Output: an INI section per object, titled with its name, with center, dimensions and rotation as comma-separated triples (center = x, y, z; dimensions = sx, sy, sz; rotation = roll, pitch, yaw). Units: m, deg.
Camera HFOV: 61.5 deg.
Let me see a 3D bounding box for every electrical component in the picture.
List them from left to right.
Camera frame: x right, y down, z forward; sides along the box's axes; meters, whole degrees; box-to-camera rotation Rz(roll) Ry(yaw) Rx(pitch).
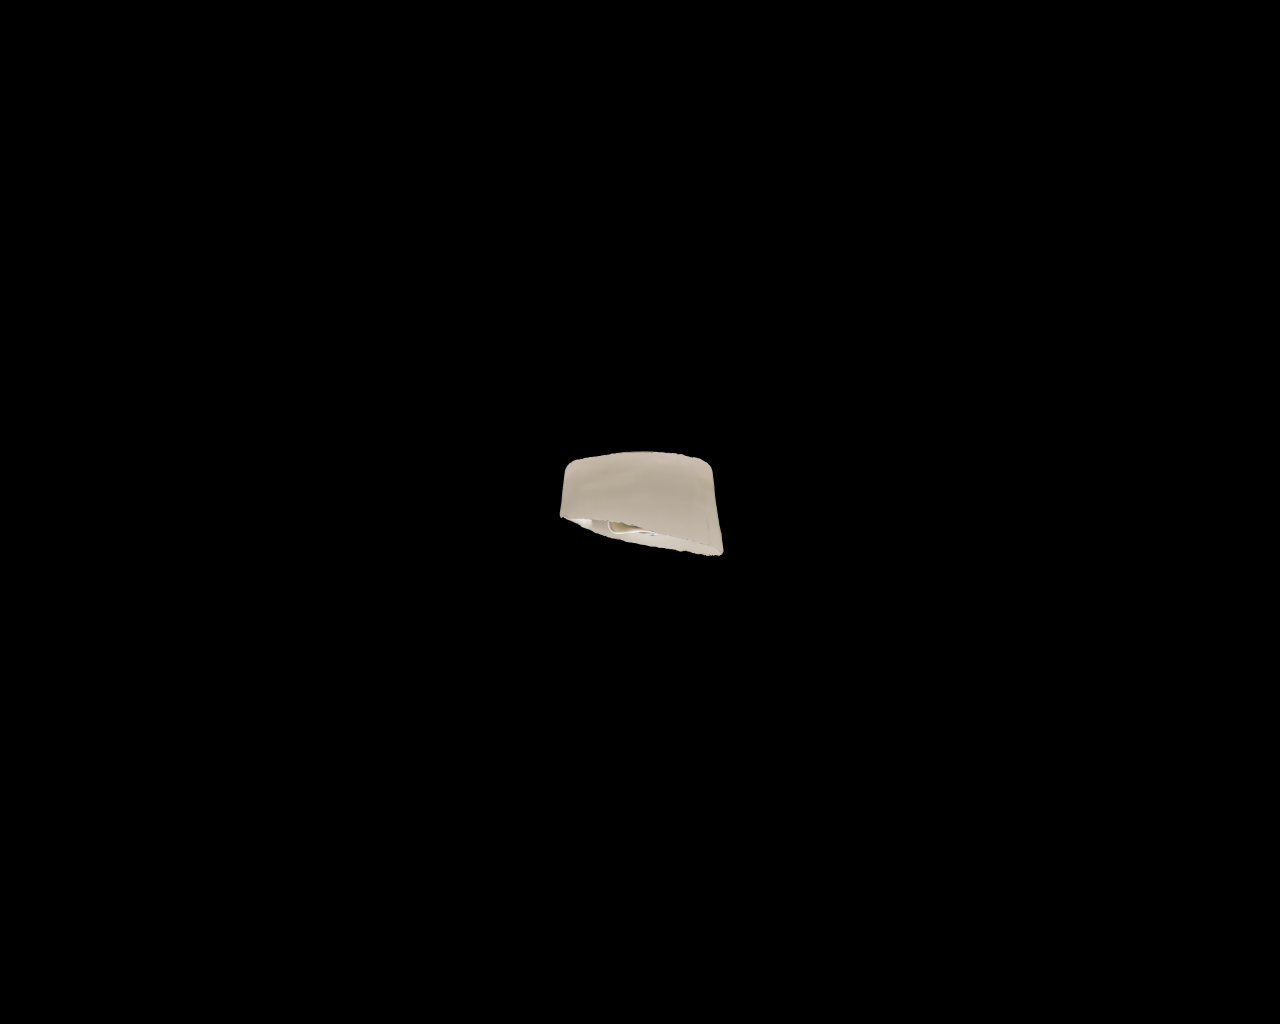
[electrical component]
center = 0.001, -0.003, 0.650
dimensions = 0.099, 0.064, 0.099
rotation = 0, -11, 0
